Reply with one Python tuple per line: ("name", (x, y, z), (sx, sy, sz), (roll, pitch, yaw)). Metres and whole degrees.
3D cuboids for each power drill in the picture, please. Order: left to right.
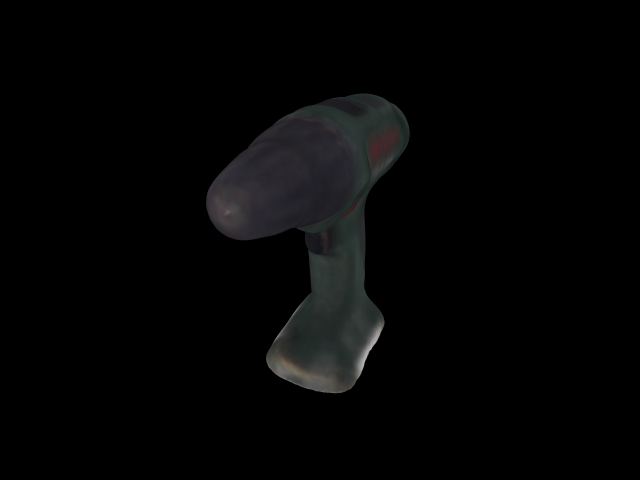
("power drill", (0.004, 0.001, 0.400), (0.075, 0.208, 0.230), (13, 38, 18))
